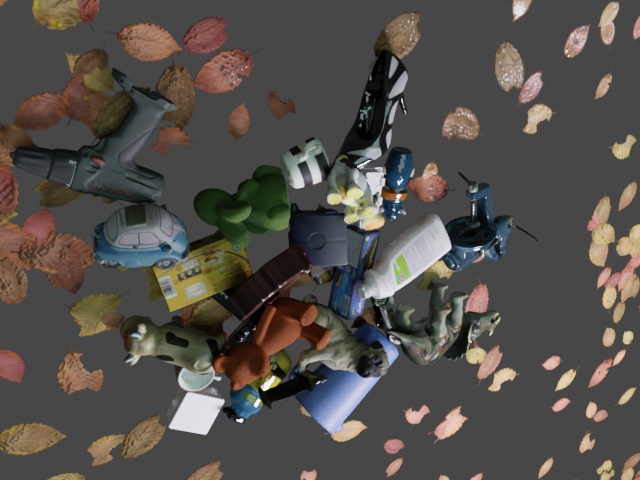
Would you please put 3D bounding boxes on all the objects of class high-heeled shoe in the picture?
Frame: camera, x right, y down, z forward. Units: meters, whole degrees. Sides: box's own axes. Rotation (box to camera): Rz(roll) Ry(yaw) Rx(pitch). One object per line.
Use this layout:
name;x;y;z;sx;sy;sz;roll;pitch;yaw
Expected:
high-heeled shoe;0.087;-0.243;1.036;0.249;0.086;0.145;-47;131;-15

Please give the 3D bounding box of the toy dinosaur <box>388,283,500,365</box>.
toy dinosaur;0.260;0.220;1.241;0.405;0.131;0.192;-16;108;-43

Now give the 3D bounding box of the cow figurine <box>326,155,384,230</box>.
cow figurine;0.069;-0.086;1.027;0.068;0.098;0.167;-18;148;21

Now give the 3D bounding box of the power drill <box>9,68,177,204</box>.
power drill;-0.341;-0.165;0.863;0.232;0.086;0.207;24;95;-33

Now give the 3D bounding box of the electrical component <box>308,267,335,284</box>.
electrical component;0.001;0.048;1.153;0.063;0.021;0.093;-26;118;-15

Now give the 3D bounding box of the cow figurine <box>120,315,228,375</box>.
cow figurine;-0.282;0.196;1.007;0.195;0.127;0.085;20;103;2

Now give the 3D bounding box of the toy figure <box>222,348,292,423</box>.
toy figure;-0.134;0.306;1.158;0.180;0.082;0.089;-59;143;-4

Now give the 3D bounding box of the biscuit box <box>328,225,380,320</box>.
biscuit box;0.073;0.069;1.165;0.063;0.059;0.202;-13;120;-50

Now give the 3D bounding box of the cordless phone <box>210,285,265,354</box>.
cordless phone;-0.181;0.171;1.092;0.146;0.089;0.184;-46;111;-3

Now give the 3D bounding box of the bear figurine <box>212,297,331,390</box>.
bear figurine;-0.094;0.201;1.008;0.196;0.132;0.120;-48;134;-27

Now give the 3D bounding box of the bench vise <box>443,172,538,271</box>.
bench vise;0.375;-0.040;1.244;0.224;0.129;0.240;-24;127;-13

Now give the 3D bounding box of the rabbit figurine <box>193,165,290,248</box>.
rabbit figurine;-0.144;-0.051;0.981;0.170;0.159;0.121;-4;122;-9

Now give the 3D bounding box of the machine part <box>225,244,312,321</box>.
machine part;-0.095;0.083;1.015;0.179;0.179;0.056;-38;85;-8

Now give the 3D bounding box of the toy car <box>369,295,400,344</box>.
toy car;0.149;0.158;1.241;0.056;0.074;0.201;-29;121;-9

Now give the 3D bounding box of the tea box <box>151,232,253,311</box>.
tea box;-0.222;0.053;1.010;0.170;0.068;0.098;-21;109;-19

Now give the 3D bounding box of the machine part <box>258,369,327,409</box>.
machine part;-0.061;0.303;1.110;0.139;0.084;0.039;-15;101;-32

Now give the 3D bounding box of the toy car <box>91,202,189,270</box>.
toy car;-0.304;-0.015;0.913;0.162;0.109;0.102;-2;143;-18

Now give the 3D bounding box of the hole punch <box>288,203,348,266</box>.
hole punch;-0.002;-0.003;1.080;0.116;0.092;0.142;-6;103;-17

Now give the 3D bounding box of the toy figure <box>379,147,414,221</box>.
toy figure;0.163;-0.118;1.145;0.058;0.064;0.154;-35;137;-56

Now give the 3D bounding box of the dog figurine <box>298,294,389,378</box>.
dog figurine;0.051;0.205;1.145;0.191;0.121;0.172;0;97;0
